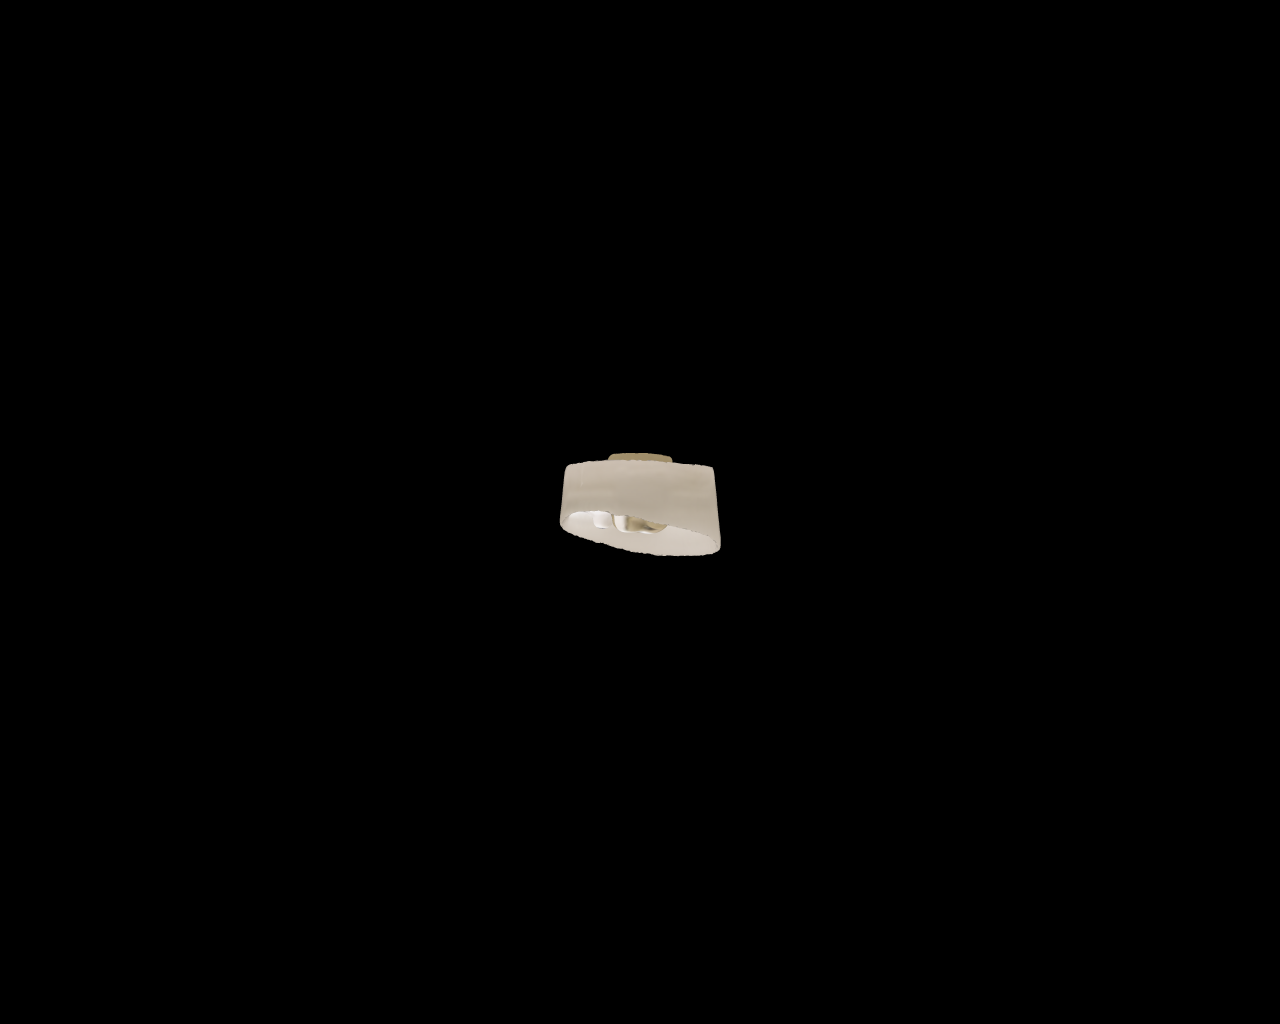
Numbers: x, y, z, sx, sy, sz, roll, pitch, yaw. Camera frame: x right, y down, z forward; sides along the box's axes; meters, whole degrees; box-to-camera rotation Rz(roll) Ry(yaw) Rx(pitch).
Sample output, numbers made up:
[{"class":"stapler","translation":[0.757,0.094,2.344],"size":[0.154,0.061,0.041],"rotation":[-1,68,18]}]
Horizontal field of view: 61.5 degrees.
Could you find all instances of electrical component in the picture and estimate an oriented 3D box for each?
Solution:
[{"class":"electrical component","translation":[0.001,-0.003,0.650],"size":[0.099,0.064,0.099],"rotation":[0,-3,0]}]
